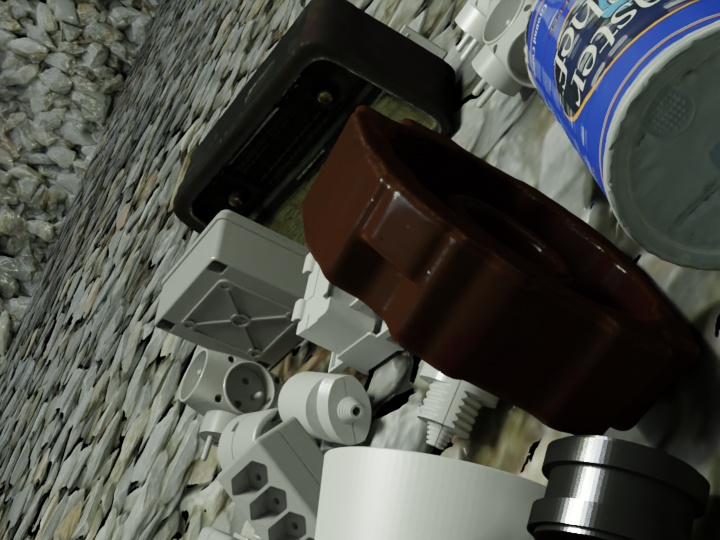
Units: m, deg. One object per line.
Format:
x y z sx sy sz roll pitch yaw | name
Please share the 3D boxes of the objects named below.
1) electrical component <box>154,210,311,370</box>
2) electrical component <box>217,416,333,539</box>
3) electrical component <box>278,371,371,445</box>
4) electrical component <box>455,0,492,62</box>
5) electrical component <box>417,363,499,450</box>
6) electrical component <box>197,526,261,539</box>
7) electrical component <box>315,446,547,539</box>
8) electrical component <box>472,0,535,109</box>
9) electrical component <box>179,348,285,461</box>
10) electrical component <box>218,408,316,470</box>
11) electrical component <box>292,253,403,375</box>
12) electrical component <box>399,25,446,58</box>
-0.092 0.019 0.861 0.109 0.109 0.056 -43 30 40 | electrical component
-0.025 0.128 0.631 0.047 0.083 0.076 -45 -12 37 | electrical component
-0.019 0.088 0.694 0.081 0.043 0.043 -7 58 65 | electrical component
0.094 -0.185 0.768 0.079 0.043 0.077 -53 23 23 | electrical component
0.055 0.055 0.564 0.043 0.043 0.081 -1 63 67 | electrical component
-0.078 0.202 0.665 0.061 0.062 0.096 -9 56 65 | electrical component
0.031 0.119 0.457 0.108 0.108 0.060 -23 50 59 | electrical component
0.099 -0.140 0.701 0.079 0.044 0.077 -51 23 26 | electrical component
-0.096 0.109 0.803 0.044 0.077 0.079 -30 38 54 | electrical component
-0.063 0.123 0.741 0.047 0.055 0.055 -25 42 52 | electrical component
0.000 0.000 0.732 0.079 0.063 0.121 -40 30 45 | electrical component
0.030 -0.163 0.895 0.081 0.042 0.063 -53 21 22 | electrical component
